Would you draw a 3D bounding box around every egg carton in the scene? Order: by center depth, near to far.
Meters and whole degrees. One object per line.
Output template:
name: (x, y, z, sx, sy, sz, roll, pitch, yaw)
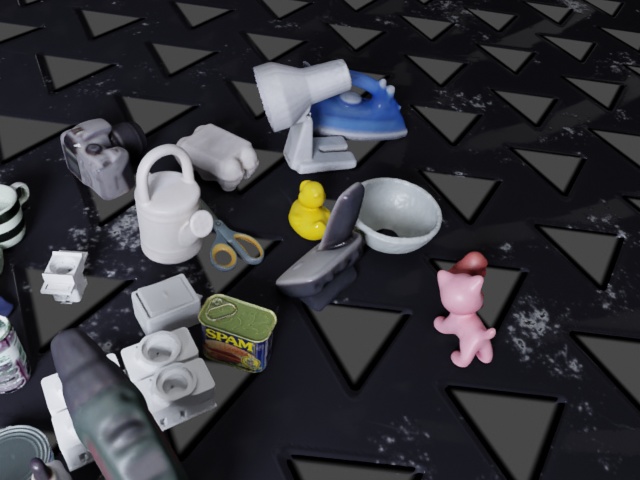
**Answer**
egg carton: (-0.194, -0.157, 1.079, 0.150, 0.069, 0.107, 26, 47, 17)

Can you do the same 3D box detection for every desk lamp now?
desk lamp: (-0.025, -0.239, 1.087, 0.203, 0.213, 0.117, -8, 47, -17)

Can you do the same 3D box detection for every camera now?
camera: (-0.376, -0.165, 1.034, 0.142, 0.101, 0.137, 37, 51, 26)

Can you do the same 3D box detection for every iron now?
iron: (0.072, -0.299, 1.214, 0.258, 0.141, 0.118, 7, 44, -2)

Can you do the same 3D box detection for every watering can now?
watering can: (-0.228, -0.060, 0.886, 0.172, 0.194, 0.101, 22, 46, 13)

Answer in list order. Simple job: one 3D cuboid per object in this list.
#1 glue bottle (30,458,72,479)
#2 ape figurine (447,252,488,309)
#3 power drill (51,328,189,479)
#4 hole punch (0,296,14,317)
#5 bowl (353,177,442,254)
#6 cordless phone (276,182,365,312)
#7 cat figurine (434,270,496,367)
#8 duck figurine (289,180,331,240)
glue bottle: (-0.264, 0.259, 0.574, 0.037, 0.173, 0.078, -18, 50, -25)
ape figurine: (0.240, 0.057, 0.918, 0.076, 0.092, 0.078, 20, 45, 11)
power drill: (-0.202, 0.225, 0.593, 0.076, 0.208, 0.229, -29, 56, -32)
hole punch: (-0.493, 0.084, 0.770, 0.101, 0.091, 0.109, 20, 45, 11)
bowl: (0.124, -0.030, 1.000, 0.167, 0.075, 0.167, 5, 45, -4)
cordless phone: (0.008, 0.003, 0.868, 0.094, 0.185, 0.148, 29, 48, 20)
cat figurine: (0.218, 0.105, 0.848, 0.067, 0.118, 0.127, -10, 48, -19)
duck figurine: (-0.013, -0.059, 0.998, 0.078, 0.086, 0.104, -8, 47, -17)
